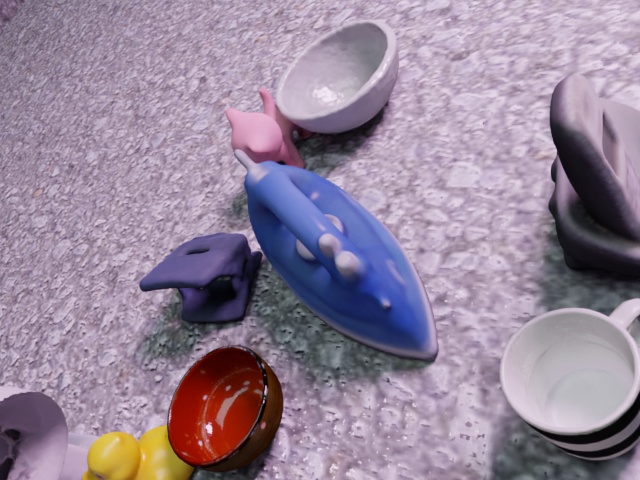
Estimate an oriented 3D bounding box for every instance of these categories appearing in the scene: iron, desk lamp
[{"bbox_3d":[0.005,0.002,0.539,0.118,0.142,0.257,-44,43,-2],"label":"iron"},{"bbox_3d":[-0.306,0.214,0.545,0.202,0.214,0.118,-7,54,32],"label":"desk lamp"}]

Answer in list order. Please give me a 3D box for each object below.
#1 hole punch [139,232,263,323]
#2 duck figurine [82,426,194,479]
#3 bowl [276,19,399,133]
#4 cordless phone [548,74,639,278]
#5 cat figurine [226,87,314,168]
[{"bbox_3d":[-0.136,0.032,0.653,0.108,0.091,0.101,-7,54,32],"label":"hole punch"},{"bbox_3d":[-0.177,0.210,0.548,0.104,0.086,0.077,-39,43,4],"label":"duck figurine"},{"bbox_3d":[0.032,-0.191,0.718,0.167,0.075,0.167,-19,48,23],"label":"bowl"},{"bbox_3d":[0.209,-0.069,0.416,0.093,0.186,0.147,-8,53,31],"label":"cordless phone"},{"bbox_3d":[-0.069,-0.134,0.716,0.067,0.118,0.128,-12,51,28],"label":"cat figurine"}]
